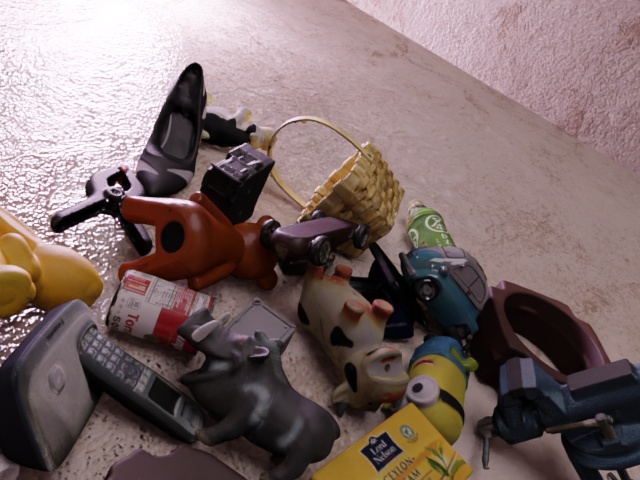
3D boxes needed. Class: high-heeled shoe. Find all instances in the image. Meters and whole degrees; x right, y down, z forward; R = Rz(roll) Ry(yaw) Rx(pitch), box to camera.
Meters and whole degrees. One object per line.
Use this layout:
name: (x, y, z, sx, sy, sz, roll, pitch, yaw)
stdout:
high-heeled shoe: (-0.220, -0.174, 0.834, 0.086, 0.145, 0.249, 16, 33, -17)

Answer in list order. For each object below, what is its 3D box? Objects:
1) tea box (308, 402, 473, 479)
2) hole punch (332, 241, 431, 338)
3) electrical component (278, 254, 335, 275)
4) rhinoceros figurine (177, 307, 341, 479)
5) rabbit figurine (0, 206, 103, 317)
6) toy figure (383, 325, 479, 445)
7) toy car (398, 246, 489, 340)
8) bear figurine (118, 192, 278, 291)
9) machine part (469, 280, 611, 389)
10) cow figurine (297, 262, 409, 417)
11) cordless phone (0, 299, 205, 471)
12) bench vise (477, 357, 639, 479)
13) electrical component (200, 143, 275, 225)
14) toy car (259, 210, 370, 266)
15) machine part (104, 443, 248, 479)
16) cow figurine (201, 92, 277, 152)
tea box: (0.064, 0.248, 0.537, 0.169, 0.068, 0.098, -17, 55, -47)
hole punch: (0.087, 0.083, 0.775, 0.115, 0.092, 0.142, 44, 12, -38)
electrical component: (-0.023, 0.018, 0.805, 0.078, 0.045, 0.102, 9, 37, -29)
rhinoceros figurine: (-0.068, 0.148, 0.523, 0.190, 0.112, 0.073, 41, 6, 7)
rabbit figurine: (-0.309, 0.042, 0.535, 0.163, 0.121, 0.173, 36, 19, 29)
toy figure: (0.150, 0.182, 0.679, 0.089, 0.082, 0.180, 35, 31, 8)
toy car: (0.197, 0.066, 0.805, 0.161, 0.103, 0.109, 48, 12, -10)
bear figurine: (-0.141, 0.008, 0.693, 0.132, 0.120, 0.195, -5, -8, 24)
machine part: (0.333, 0.169, 0.823, 0.201, 0.087, 0.201, 21, 32, -12)
cow figurine: (0.036, 0.124, 0.656, 0.085, 0.127, 0.195, 0, 28, -34)
cordless phone: (-0.189, 0.150, 0.473, 0.184, 0.088, 0.147, 38, 12, -14)
bench vise: (0.323, 0.250, 0.657, 0.240, 0.224, 0.129, 58, 13, -12)
electrical component: (-0.124, -0.076, 0.798, 0.058, 0.114, 0.134, 35, 35, 7)
toy car: (-0.002, -0.002, 0.733, 0.089, 0.053, 0.202, 14, 13, 23)
machine part: (-0.117, 0.248, 0.418, 0.179, 0.056, 0.179, 20, 33, -14)
cow figurine: (-0.164, -0.198, 0.977, 0.167, 0.068, 0.098, 22, 39, -4)
